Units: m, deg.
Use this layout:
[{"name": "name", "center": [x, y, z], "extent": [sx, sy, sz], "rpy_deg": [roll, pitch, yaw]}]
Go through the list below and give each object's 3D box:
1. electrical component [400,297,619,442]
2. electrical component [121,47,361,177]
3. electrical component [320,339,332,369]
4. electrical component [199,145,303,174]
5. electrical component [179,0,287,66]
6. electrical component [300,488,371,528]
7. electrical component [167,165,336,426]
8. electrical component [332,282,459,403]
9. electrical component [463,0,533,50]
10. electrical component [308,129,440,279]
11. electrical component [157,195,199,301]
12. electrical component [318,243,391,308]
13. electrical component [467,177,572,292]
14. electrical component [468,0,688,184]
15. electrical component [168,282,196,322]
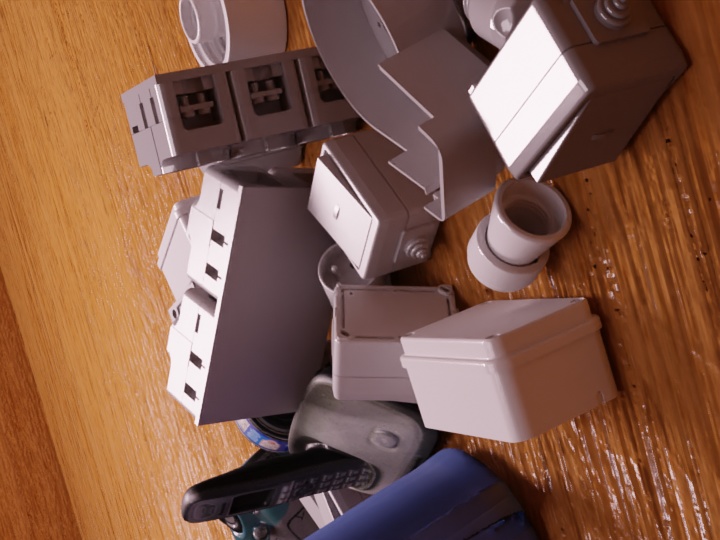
[{"name": "electrical component", "center": [0.083, 0.055, 0.622], "extent": [0.113, 0.078, 0.057], "rpy_deg": [-6, 103, 64]}, {"name": "electrical component", "center": [-0.079, -0.112, 0.757], "extent": [0.089, 0.150, 0.061], "rpy_deg": [0, 104, 64]}, {"name": "electrical component", "center": [-0.028, 0.086, 0.900], "extent": [0.055, 0.047, 0.055], "rpy_deg": [42, 141, 47]}, {"name": "electrical component", "center": [-0.100, -0.108, 0.865], "extent": [0.061, 0.096, 0.061], "rpy_deg": [52, 148, 36]}, {"name": "electrical component", "center": [-0.110, -0.207, 0.865], "extent": [0.108, 0.060, 0.108], "rpy_deg": [42, 141, 47]}, {"name": "electrical component", "center": [-0.009, 0.198, 0.914], "extent": [0.096, 0.061, 0.061], "rpy_deg": [58, 151, 29]}, {"name": "electrical component", "center": [-0.078, 0.016, 0.822], "extent": [0.060, 0.105, 0.186], "rpy_deg": [32, 115, 45]}, {"name": "electrical component", "center": [0.029, 0.051, 0.718], "extent": [0.061, 0.096, 0.061], "rpy_deg": [-92, 4, -54]}, {"name": "electrical component", "center": [0.074, -0.139, 0.558], "extent": [0.062, 0.043, 0.043], "rpy_deg": [46, 144, 45]}, {"name": "electrical component", "center": [0.011, -0.040, 0.726], "extent": [0.096, 0.061, 0.061], "rpy_deg": [56, 150, 31]}, {"name": "electrical component", "center": [-0.109, -0.025, 0.923], "extent": [0.056, 0.109, 0.108], "rpy_deg": [63, 153, 15]}, {"name": "electrical component", "center": [0.000, 0.000, 0.784], "extent": [0.077, 0.043, 0.079], "rpy_deg": [70, -158, -60]}, {"name": "electrical component", "center": [0.088, -0.019, 0.604], "extent": [0.045, 0.045, 0.055], "rpy_deg": [61, 152, 24]}, {"name": "electrical component", "center": [0.105, -0.090, 0.506], "extent": [0.061, 0.062, 0.096], "rpy_deg": [64, 153, 17]}, {"name": "electrical component", "center": [-0.120, 0.040, 0.885], "extent": [0.048, 0.055, 0.066], "rpy_deg": [-40, 68, 51]}]
